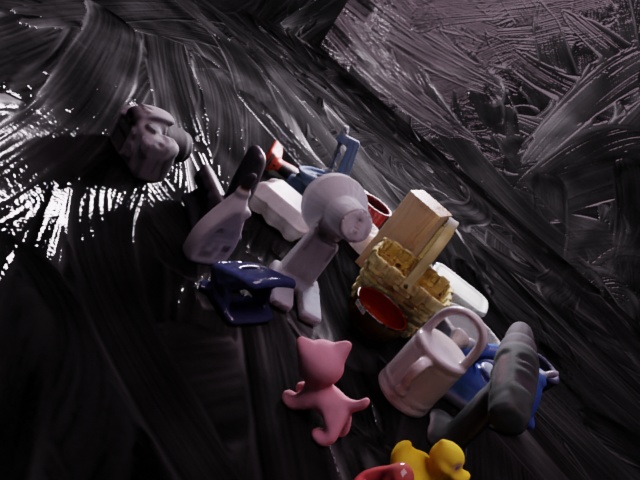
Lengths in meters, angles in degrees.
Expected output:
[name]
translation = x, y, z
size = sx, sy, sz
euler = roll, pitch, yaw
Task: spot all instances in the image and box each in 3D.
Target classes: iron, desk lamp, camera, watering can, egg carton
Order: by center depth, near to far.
[watering can]
translation = 0.191, 0.185, 0.932
size = 0.101, 0.194, 0.173
euler = 37, 22, 1
[desk lamp]
translation = 0.009, 0.004, 0.994
size = 0.118, 0.213, 0.203
euler = 28, 24, -20
[iron]
translation = 0.310, 0.245, 1.055
size = 0.259, 0.141, 0.118
euler = 29, 24, -18
[camera]
translation = -0.296, -0.184, 1.064
size = 0.137, 0.100, 0.143
euler = 7, 37, -50
[egg carton]
translation = -0.075, -0.065, 1.193
size = 0.150, 0.069, 0.107
euler = 39, 23, 6

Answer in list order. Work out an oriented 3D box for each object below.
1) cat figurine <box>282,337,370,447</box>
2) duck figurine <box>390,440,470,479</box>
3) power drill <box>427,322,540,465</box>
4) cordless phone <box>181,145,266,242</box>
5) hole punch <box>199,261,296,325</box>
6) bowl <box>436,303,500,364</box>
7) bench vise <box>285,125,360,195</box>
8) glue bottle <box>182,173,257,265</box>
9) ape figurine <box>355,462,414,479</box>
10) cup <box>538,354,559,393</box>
[cat figurine]
translation = 0.010, 0.189, 0.763
size = 0.127, 0.117, 0.067
euler = 44, 24, 18
[duck figurine]
translation = 0.156, 0.307, 0.785
size = 0.104, 0.086, 0.078
euler = 40, 23, 8
[power drill]
translation = 0.262, 0.245, 0.899
size = 0.075, 0.208, 0.230
euler = 37, 22, 0
[cordless phone]
translation = -0.154, -0.100, 0.996
size = 0.094, 0.185, 0.147
euler = 15, 31, -42
[hole punch]
translation = -0.109, 0.064, 0.866
size = 0.109, 0.091, 0.101
euler = 3, 39, -53
[bowl]
translation = 0.296, 0.212, 1.186
size = 0.168, 0.074, 0.167
euler = 31, 23, -14
[bench vise]
translation = 0.046, -0.135, 1.307
size = 0.207, 0.219, 0.121
euler = 37, 22, 0
[glue bottle]
translation = -0.145, -0.035, 0.899
size = 0.078, 0.173, 0.037
euler = 12, 32, -45
[ape figurine]
translation = 0.075, 0.298, 0.678
size = 0.078, 0.092, 0.076
euler = 36, 22, -2
[cup]
translation = 0.436, 0.286, 1.219
size = 0.092, 0.095, 0.117
euler = 25, 25, -27
